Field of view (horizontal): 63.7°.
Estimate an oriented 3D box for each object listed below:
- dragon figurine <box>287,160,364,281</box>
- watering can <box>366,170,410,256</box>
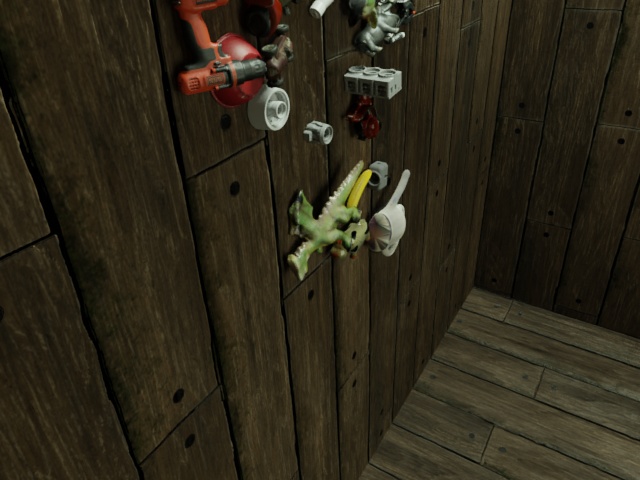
[{"bbox_3d":[0.005,-0.077,1.533,0.241,0.123,0.411,21,85,-54],"label":"dragon figurine"},{"bbox_3d":[0.270,-0.090,1.986,0.227,0.104,0.342,-24,124,-54],"label":"watering can"}]
